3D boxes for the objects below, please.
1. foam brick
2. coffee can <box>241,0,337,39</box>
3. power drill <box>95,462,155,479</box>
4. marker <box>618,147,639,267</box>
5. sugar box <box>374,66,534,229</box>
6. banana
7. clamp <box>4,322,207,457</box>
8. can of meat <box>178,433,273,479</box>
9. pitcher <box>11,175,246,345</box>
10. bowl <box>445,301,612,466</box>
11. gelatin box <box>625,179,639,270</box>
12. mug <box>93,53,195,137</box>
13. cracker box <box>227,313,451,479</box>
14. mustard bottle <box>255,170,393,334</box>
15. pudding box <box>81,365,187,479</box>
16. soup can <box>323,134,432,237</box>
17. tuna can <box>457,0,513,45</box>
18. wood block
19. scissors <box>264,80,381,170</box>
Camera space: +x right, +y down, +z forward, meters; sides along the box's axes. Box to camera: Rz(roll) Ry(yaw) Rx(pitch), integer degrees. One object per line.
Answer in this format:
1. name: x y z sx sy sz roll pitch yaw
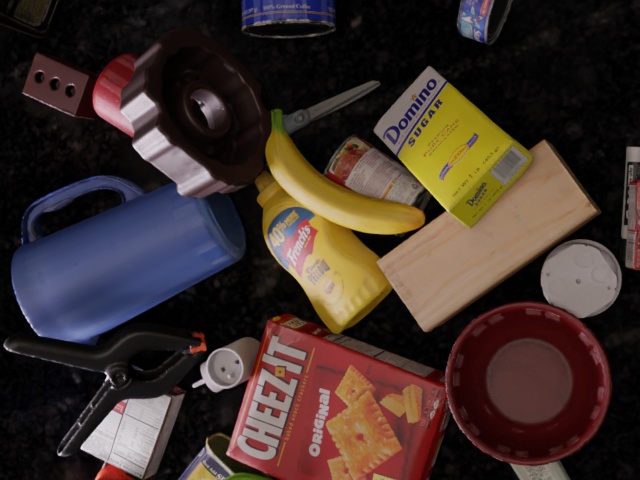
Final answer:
1. foam brick: -0.296 -0.180 1.245 0.078 0.051 0.053 24 99 15
2. coffee can: -0.035 -0.292 1.132 0.103 0.102 0.140 -1 92 17
3. power drill: -0.227 0.310 1.172 0.184 0.187 0.057 25 98 16
4. marker: 0.314 -0.033 1.076 0.020 0.020 0.121 4 94 17
5. sugar box: 0.128 -0.097 1.065 0.093 0.048 0.176 -48 41 9
6. banana: 0.013 -0.053 1.092 0.198 0.037 0.070 36 129 11
7. clamp: -0.230 0.138 1.175 0.210 0.036 0.164 -25 118 1
8. can of meat: -0.109 0.284 1.202 0.102 0.057 0.084 41 104 12
9. pitcher: -0.214 0.010 1.190 0.243 0.149 0.145 -25 40 13
10. bowl: 0.209 0.143 1.073 0.162 0.055 0.162 -1 84 13
11. gelatin box: 0.343 -0.014 1.051 0.073 0.030 0.089 2 94 -2
12. mug: -0.193 -0.166 1.201 0.081 0.093 0.117 31 70 19
13. cracker box: 0.024 0.192 1.149 0.214 0.072 0.164 19 97 17
14. mustard bottle: -0.008 0.002 1.154 0.192 0.058 0.096 52 131 12
15. pudding box: -0.218 0.210 1.243 0.090 0.039 0.113 23 100 14
16. soup can: 0.061 -0.057 1.130 0.102 0.068 0.068 34 101 13
17. tuna can: 0.170 -0.243 1.079 0.034 0.086 0.086 21 98 17
18. wood block: 0.172 -0.003 1.084 0.206 0.090 0.090 -37 81 15
19. scissors: -0.037 -0.145 1.184 0.202 0.016 0.096 -39 81 15
